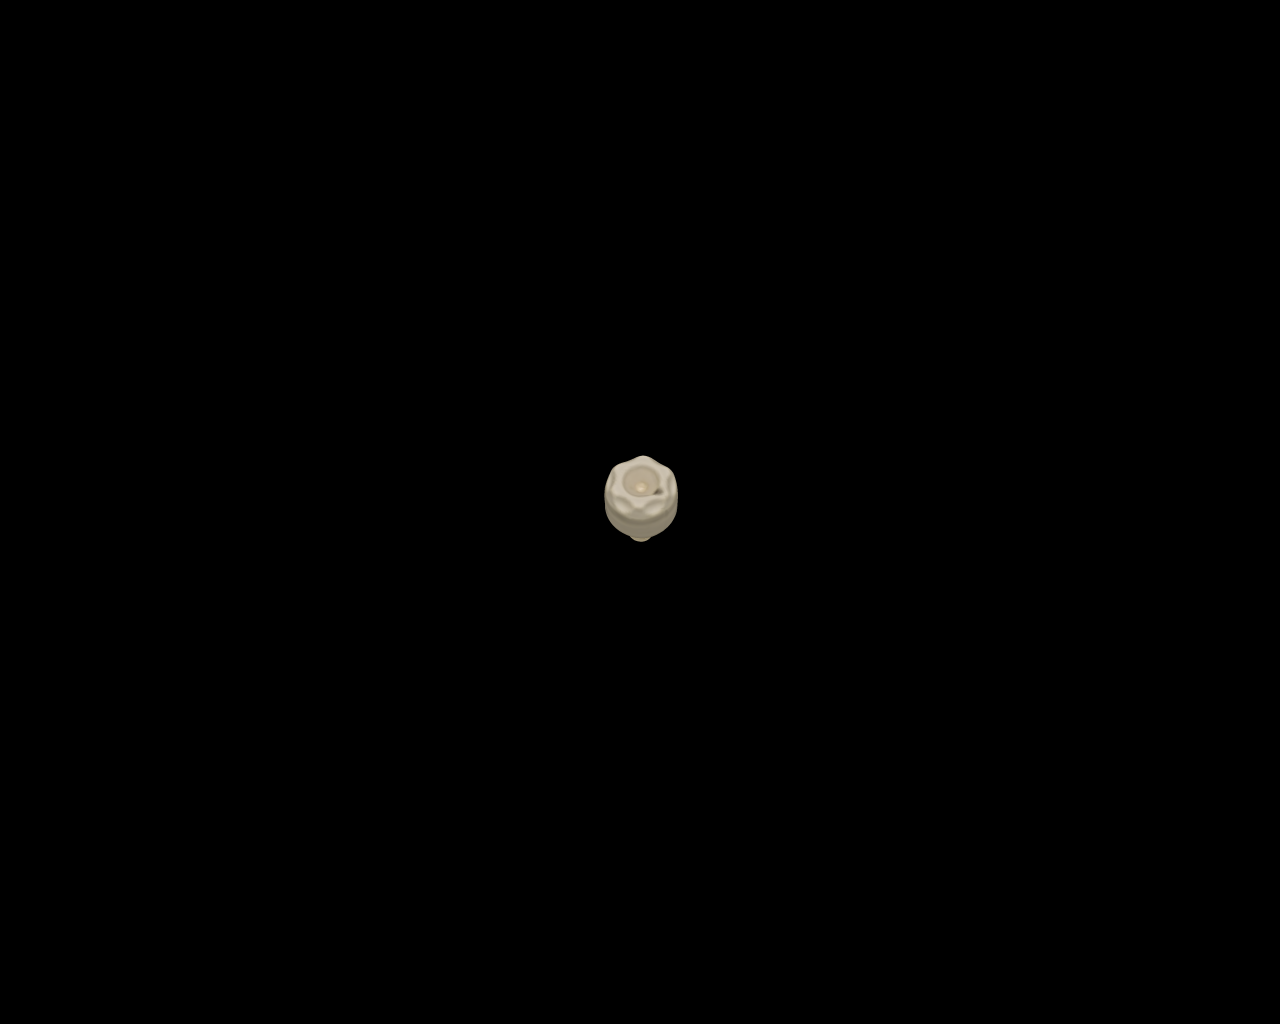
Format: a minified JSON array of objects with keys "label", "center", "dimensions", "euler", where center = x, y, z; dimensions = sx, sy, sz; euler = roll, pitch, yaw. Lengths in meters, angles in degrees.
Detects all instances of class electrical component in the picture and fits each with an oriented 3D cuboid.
[{"label":"electrical component","center":[0.001,-0.003,0.650],"dimensions":[0.043,0.043,0.062],"euler":[0,-32,0]}]
